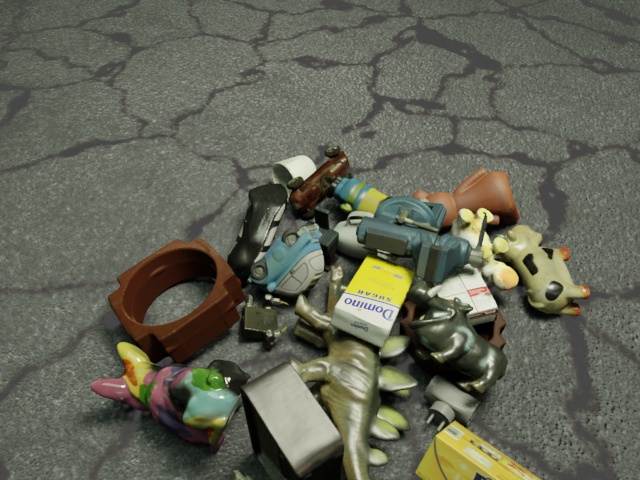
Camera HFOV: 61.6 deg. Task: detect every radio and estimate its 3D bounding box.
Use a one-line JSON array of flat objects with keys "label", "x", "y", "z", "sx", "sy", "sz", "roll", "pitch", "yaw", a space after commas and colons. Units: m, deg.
[{"label": "radio", "x": -0.035, "y": 0.271, "z": 0.702, "sx": 0.073, "sy": 0.229, "sz": 0.131, "roll": -28, "pitch": 55, "yaw": -21}]

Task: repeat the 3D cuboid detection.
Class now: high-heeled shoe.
[{"label": "high-heeled shoe", "x": -0.119, "y": -0.015, "z": 1.088, "sx": 0.086, "sy": 0.145, "sz": 0.249, "roll": 13, "pitch": 29, "yaw": 11}]

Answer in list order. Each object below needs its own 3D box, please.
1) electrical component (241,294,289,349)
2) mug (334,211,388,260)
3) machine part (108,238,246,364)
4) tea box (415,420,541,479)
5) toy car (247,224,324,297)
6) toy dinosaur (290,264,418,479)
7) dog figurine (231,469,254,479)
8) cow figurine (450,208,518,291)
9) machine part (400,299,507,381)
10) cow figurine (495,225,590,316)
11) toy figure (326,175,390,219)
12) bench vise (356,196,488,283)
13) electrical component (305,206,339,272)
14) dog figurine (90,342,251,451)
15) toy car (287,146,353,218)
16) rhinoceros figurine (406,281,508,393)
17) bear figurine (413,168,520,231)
[{"label": "electrical component", "x": -0.098, "y": 0.139, "z": 0.948, "sx": 0.078, "sy": 0.045, "sz": 0.102, "roll": 16, "pitch": 42, "yaw": -13}, {"label": "mug", "x": 0.077, "y": -0.009, "z": 1.059, "sx": 0.107, "sy": 0.109, "sz": 0.081, "roll": 7, "pitch": 48, "yaw": 27}, {"label": "machine part", "x": -0.250, "y": 0.104, "z": 0.949, "sx": 0.201, "sy": 0.087, "sz": 0.202, "roll": -35, "pitch": 46, "yaw": -19}, {"label": "tea box", "x": 0.226, "y": 0.326, "z": 0.716, "sx": 0.170, "sy": 0.068, "sz": 0.098, "roll": 32, "pitch": 11, "yaw": 29}, {"label": "toy car", "x": -0.046, "y": 0.048, "z": 0.985, "sx": 0.103, "sy": 0.161, "sz": 0.109, "roll": 49, "pitch": 21, "yaw": 11}, {"label": "toy dinosaur", "x": 0.048, "y": 0.219, "z": 0.833, "sx": 0.199, "sy": 0.104, "sz": 0.472, "roll": 0, "pitch": 47, "yaw": 1}, {"label": "dog figurine", "x": -0.114, "y": 0.414, "z": 0.668, "sx": 0.173, "sy": 0.121, "sz": 0.190, "roll": 31, "pitch": 68, "yaw": 32}, {"label": "cow figurine", "x": 0.297, "y": 0.030, "z": 0.996, "sx": 0.068, "sy": 0.098, "sz": 0.167, "roll": -8, "pitch": 62, "yaw": -20}, {"label": "machine part", "x": 0.225, "y": 0.155, "z": 0.922, "sx": 0.179, "sy": 0.056, "sz": 0.179, "roll": -1, "pitch": 47, "yaw": 1}, {"label": "cow figurine", "x": 0.399, "y": 0.050, "z": 1.002, "sx": 0.127, "sy": 0.085, "sz": 0.195, "roll": 0, "pitch": 46, "yaw": -6}, {"label": "toy figure", "x": 0.099, "y": -0.072, "z": 1.116, "sx": 0.180, "sy": 0.089, "sz": 0.082, "roll": 33, "pitch": 95, "yaw": 14}, {"label": "bench vise", "x": 0.190, "y": -0.020, "z": 0.965, "sx": 0.224, "sy": 0.128, "sz": 0.240, "roll": 3, "pitch": 25, "yaw": 21}, {"label": "electrical component", "x": -0.002, "y": -0.003, "z": 1.042, "sx": 0.075, "sy": 0.119, "sz": 0.048, "roll": 24, "pitch": 50, "yaw": 20}, {"label": "dog figurine", "x": -0.226, "y": 0.219, "z": 0.801, "sx": 0.219, "sy": 0.191, "sz": 0.108, "roll": 22, "pitch": 55, "yaw": 2}, {"label": "toy car", "x": 0.007, "y": -0.130, "z": 1.181, "sx": 0.053, "sy": 0.089, "sz": 0.202, "roll": 0, "pitch": 35, "yaw": 48}, {"label": "rhinoceros figurine", "x": 0.204, "y": 0.145, "z": 0.818, "sx": 0.190, "sy": 0.073, "sz": 0.112, "roll": 44, "pitch": 79, "yaw": 5}, {"label": "bear figurine", "x": 0.301, "y": -0.069, "z": 1.117, "sx": 0.196, "sy": 0.132, "sz": 0.120, "roll": -20, "pitch": 79, "yaw": 22}]
